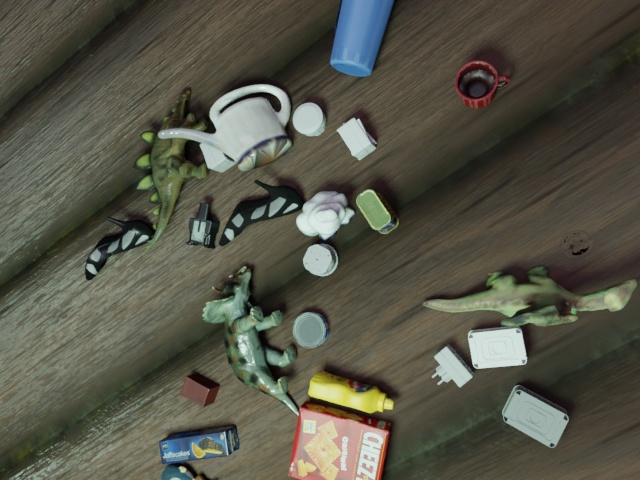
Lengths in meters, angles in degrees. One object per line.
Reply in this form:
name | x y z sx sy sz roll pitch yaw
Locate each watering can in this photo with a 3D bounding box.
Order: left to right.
watering can | -0.220 -0.273 1.330 0.349 0.102 0.227 -28 75 -10

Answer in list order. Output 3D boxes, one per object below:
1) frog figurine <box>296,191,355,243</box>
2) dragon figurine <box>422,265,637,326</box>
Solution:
frog figurine | 0.004 -0.062 1.226 0.136 0.159 0.124 -24 77 16
dragon figurine | 0.400 0.126 1.030 0.409 0.243 0.122 -11 87 16
